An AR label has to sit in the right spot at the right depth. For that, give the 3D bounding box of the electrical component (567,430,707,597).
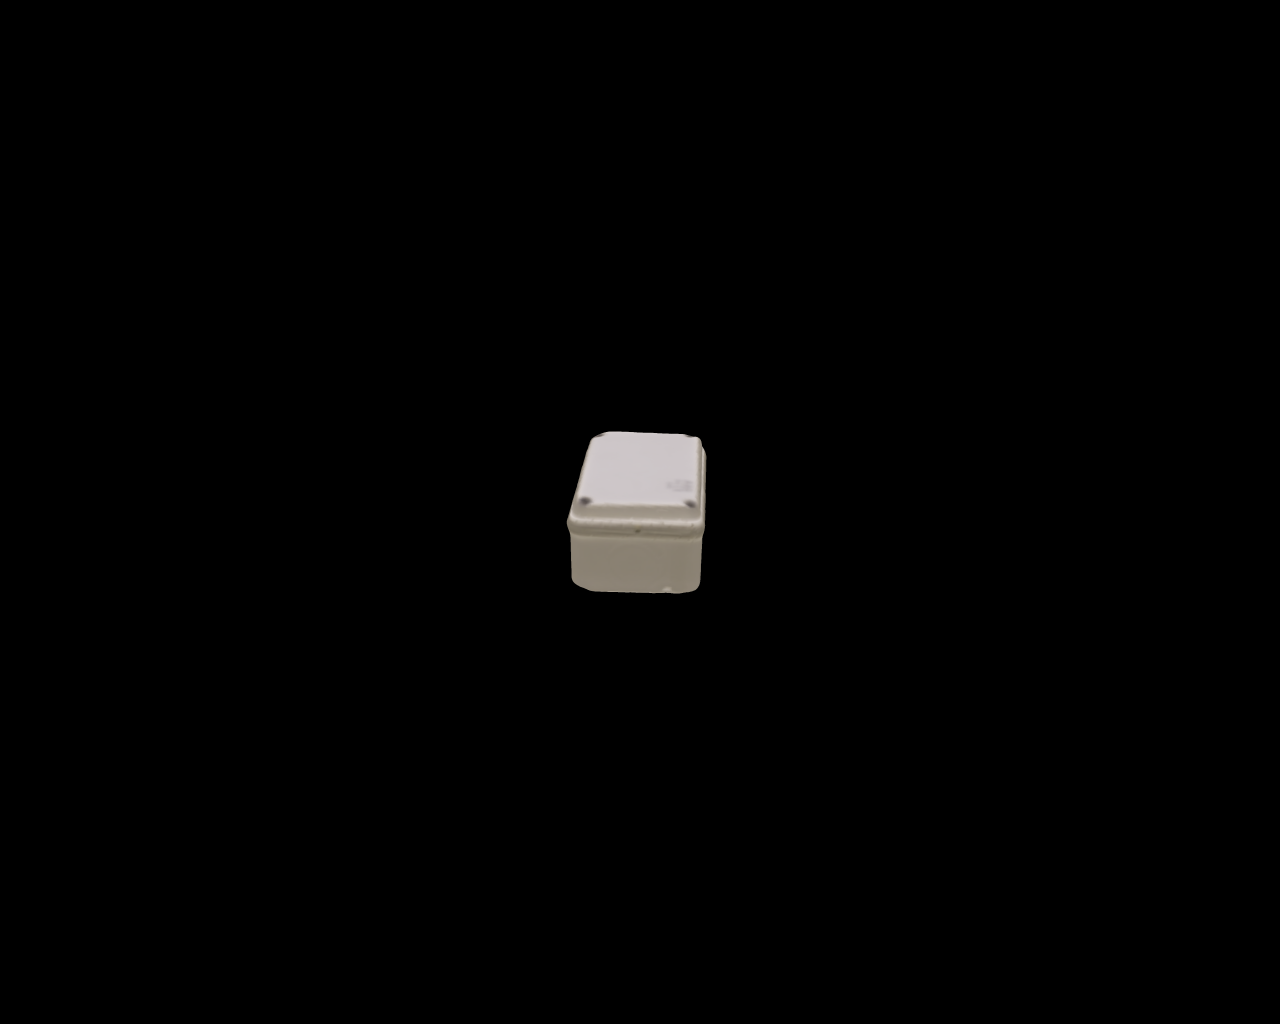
[{"bbox_3d":[0.001,-0.003,0.650,0.078,0.057,0.113,2,27,3],"label":"electrical component"}]
